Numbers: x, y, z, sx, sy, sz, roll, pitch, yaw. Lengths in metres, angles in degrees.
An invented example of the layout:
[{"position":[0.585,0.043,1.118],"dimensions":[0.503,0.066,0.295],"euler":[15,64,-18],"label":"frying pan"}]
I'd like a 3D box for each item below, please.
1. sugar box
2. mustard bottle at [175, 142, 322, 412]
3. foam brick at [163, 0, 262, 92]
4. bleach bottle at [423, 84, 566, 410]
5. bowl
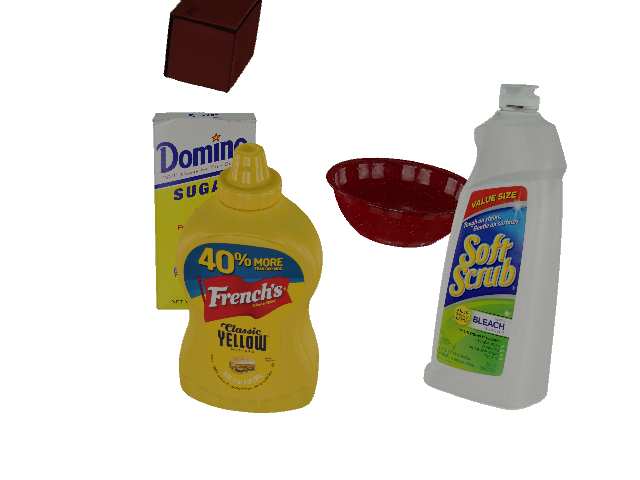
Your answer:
[{"position":[-0.104,-0.027,0.970],"dimensions":[0.093,0.176,0.048],"euler":[-1,15,-5],"label":"sugar box"},{"position":[-0.047,0.025,0.709],"dimensions":[0.096,0.192,0.058],"euler":[6,31,6],"label":"mustard bottle"},{"position":[-0.081,-0.156,0.808],"dimensions":[0.053,0.051,0.078],"euler":[14,34,5],"label":"foam brick"},{"position":[0.142,0.002,0.852],"dimensions":[0.103,0.251,0.067],"euler":[13,15,41],"label":"bleach bottle"},{"position":[0.083,-0.035,1.118],"dimensions":[0.162,0.055,0.162],"euler":[6,22,-3],"label":"bowl"}]
